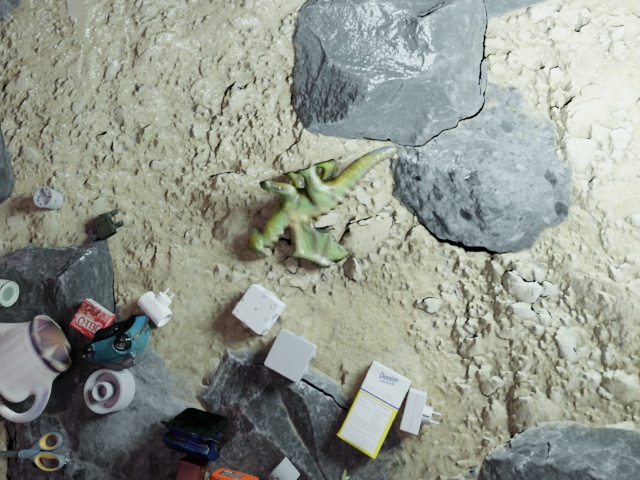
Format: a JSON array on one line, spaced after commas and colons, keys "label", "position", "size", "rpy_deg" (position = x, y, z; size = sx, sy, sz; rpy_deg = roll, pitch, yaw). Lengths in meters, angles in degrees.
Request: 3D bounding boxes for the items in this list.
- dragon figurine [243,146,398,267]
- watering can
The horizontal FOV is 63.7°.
[{"label": "dragon figurine", "position": [0.004, -0.060, 1.202], "size": [0.409, 0.123, 0.242], "rpy_deg": [-13, 94, 9]}, {"label": "watering can", "position": [-0.738, 0.260, 1.246], "size": [0.224, 0.103, 0.351], "rpy_deg": [-34, 76, 1]}]
